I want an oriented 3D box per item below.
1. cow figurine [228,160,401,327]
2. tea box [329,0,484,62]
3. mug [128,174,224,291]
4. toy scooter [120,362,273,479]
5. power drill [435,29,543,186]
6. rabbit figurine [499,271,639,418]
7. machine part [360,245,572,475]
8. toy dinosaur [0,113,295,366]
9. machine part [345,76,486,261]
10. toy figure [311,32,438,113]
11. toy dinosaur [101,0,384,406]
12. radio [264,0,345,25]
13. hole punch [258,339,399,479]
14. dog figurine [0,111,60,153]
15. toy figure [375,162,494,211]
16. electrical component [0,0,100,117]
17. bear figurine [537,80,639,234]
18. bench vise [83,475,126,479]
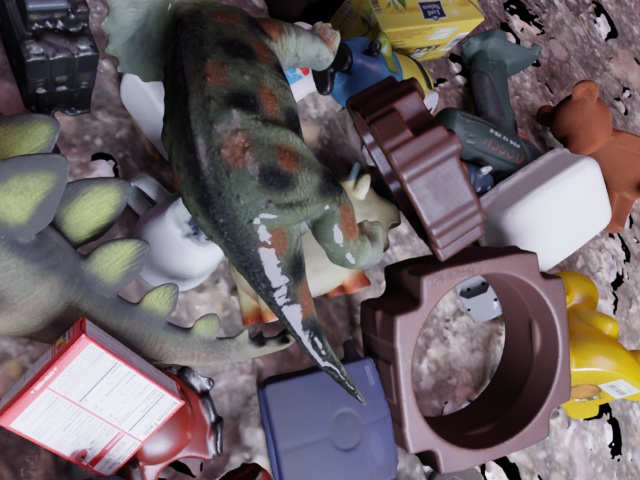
[{"bbox_3d":[-0.001,-0.002,0.542,0.195,0.085,0.127,-18,90,-29],"label":"cow figurine"},{"bbox_3d":[0.103,-0.266,0.661,0.169,0.098,0.068,-18,84,-31],"label":"tea box"},{"bbox_3d":[-0.123,-0.014,0.467,0.081,0.107,0.109,-38,97,-32],"label":"mug"},{"bbox_3d":[-0.109,0.178,0.436,0.135,0.075,0.183,-11,83,-28],"label":"toy scooter"},{"bbox_3d":[0.254,-0.163,0.724,0.232,0.086,0.207,13,77,-21],"label":"power drill"},{"bbox_3d":[0.300,0.107,0.655,0.162,0.122,0.173,27,49,-12],"label":"rabbit figurine"},{"bbox_3d":[0.147,0.112,0.544,0.201,0.087,0.200,-10,97,-19],"label":"machine part"},{"bbox_3d":[-0.231,0.009,0.351,0.471,0.105,0.198,32,100,-25],"label":"toy dinosaur"},{"bbox_3d":[0.089,-0.068,0.501,0.056,0.179,0.179,-30,90,4],"label":"machine part"},{"bbox_3d":[0.067,-0.179,0.602,0.180,0.082,0.089,7,79,-46],"label":"toy figure"},{"bbox_3d":[-0.058,-0.074,0.393,0.192,0.131,0.405,6,60,-49],"label":"toy dinosaur"},{"bbox_3d":[0.026,-0.345,0.658,0.229,0.073,0.131,-23,86,-29],"label":"radio"},{"bbox_3d":[0.007,0.164,0.468,0.116,0.092,0.142,-13,77,-5],"label":"hole punch"},{"bbox_3d":[-0.291,-0.122,0.433,0.190,0.121,0.172,29,67,-32],"label":"dog figurine"},{"bbox_3d":[0.140,-0.069,0.640,0.154,0.064,0.058,-9,72,-27],"label":"toy figure"},{"bbox_3d":[-0.232,-0.179,0.446,0.058,0.134,0.115,-21,84,-30],"label":"electrical component"},{"bbox_3d":[0.395,-0.118,0.752,0.196,0.120,0.132,32,67,-13],"label":"bear figurine"},{"bbox_3d":[-0.173,0.272,0.317,0.224,0.128,0.241,-34,75,-10],"label":"bench vise"}]
